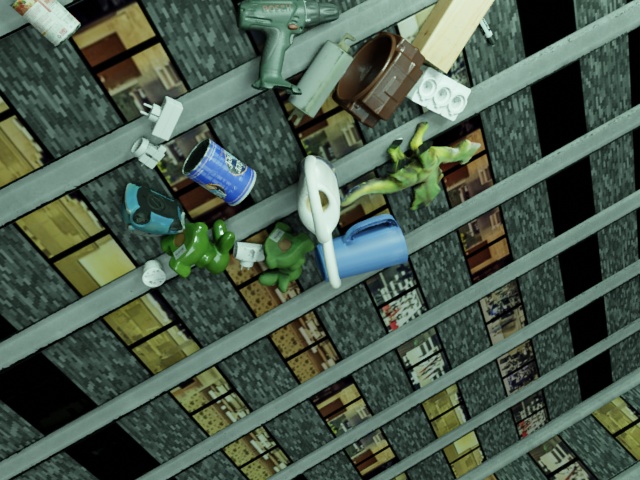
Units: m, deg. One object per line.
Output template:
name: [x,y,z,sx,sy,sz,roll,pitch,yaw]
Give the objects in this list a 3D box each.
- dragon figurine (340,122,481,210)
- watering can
dragon figurine: [0.259,-0.162,1.411,0.410,0.124,0.238,-37,132,2]
watering can: [0.004,-0.065,1.291,0.104,0.229,0.340,-9,123,6]
